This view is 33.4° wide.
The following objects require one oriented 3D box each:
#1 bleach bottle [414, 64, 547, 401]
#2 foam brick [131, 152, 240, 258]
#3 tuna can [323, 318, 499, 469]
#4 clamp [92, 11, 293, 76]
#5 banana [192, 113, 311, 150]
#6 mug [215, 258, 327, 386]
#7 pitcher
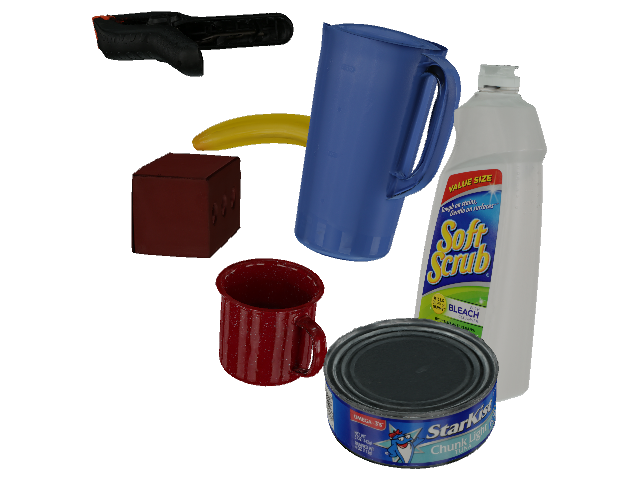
[{"bbox_3d":[0.122,-0.009,0.824,0.067,0.251,0.103,-7,14,-41],"label":"bleach bottle"},{"bbox_3d":[-0.086,-0.025,0.697,0.051,0.053,0.078,5,17,10],"label":"foam brick"},{"bbox_3d":[0.045,0.075,0.529,0.086,0.034,0.086,-2,27,1],"label":"tuna can"},{"bbox_3d":[-0.109,-0.163,0.849,0.172,0.039,0.120,20,28,41],"label":"clamp"},{"bbox_3d":[-0.057,-0.128,1.303,0.198,0.037,0.069,7,39,17],"label":"banana"},{"bbox_3d":[-0.038,0.077,0.922,0.117,0.081,0.093,27,34,37],"label":"mug"},{"bbox_3d":[0.053,-0.102,1.133,0.145,0.243,0.149,10,16,-4],"label":"pitcher"}]
